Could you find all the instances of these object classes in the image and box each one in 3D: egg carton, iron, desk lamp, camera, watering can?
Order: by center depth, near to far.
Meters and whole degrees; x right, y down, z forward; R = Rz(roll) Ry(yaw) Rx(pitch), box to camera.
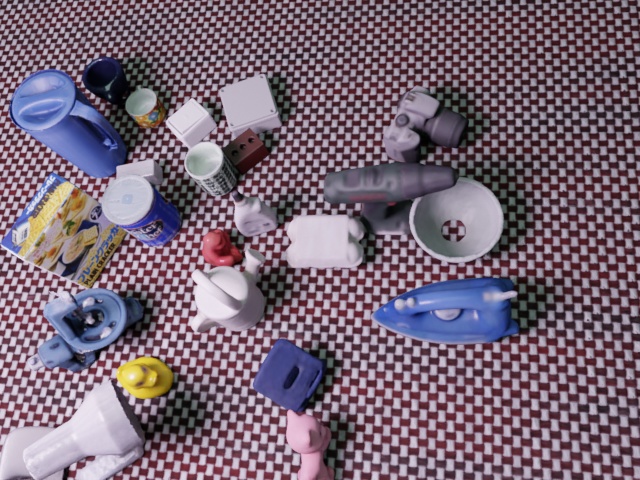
[{"bbox_3d":[-0.378,0.339,0.969,0.203,0.214,0.117,-34,69,-3],"label":"desk lamp"},{"bbox_3d":[0.212,0.115,0.987,0.258,0.141,0.118,-5,71,8],"label":"iron"},{"bbox_3d":[-0.168,0.091,1.029,0.100,0.194,0.173,17,75,15],"label":"watering can"},{"bbox_3d":[0.010,0.004,1.096,0.150,0.069,0.107,-1,71,9],"label":"egg carton"},{"bbox_3d":[0.212,-0.223,1.124,0.136,0.101,0.143,25,77,17],"label":"camera"}]

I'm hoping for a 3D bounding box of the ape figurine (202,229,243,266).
[{"bbox_3d":[-0.199,0.012,1.116,0.076,0.092,0.078,-5,71,8],"label":"ape figurine"}]

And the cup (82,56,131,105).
[{"bbox_3d":[-0.461,-0.336,1.276,0.091,0.095,0.117,-25,69,0],"label":"cup"}]

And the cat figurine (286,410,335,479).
[{"bbox_3d":[-0.019,0.348,0.958,0.067,0.118,0.128,-9,70,6],"label":"cat figurine"}]

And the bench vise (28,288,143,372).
[{"bbox_3d":[-0.441,0.168,1.034,0.121,0.220,0.207,33,79,18],"label":"bench vise"}]

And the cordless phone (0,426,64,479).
[{"bbox_3d":[-0.529,0.399,0.988,0.094,0.185,0.147,-6,70,8],"label":"cordless phone"}]

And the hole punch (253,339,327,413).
[{"bbox_3d":[-0.051,0.240,1.014,0.101,0.091,0.109,27,78,17],"label":"hole punch"}]

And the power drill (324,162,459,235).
[{"bbox_3d":[0.127,-0.078,1.030,0.229,0.209,0.075,0,71,9],"label":"power drill"}]

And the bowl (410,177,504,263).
[{"bbox_3d":[0.252,-0.028,1.065,0.167,0.075,0.167,-3,71,8],"label":"bowl"}]

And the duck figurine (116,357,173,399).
[{"bbox_3d":[-0.335,0.252,1.059,0.104,0.086,0.077,8,73,12],"label":"duck figurine"}]

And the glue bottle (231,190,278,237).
[{"bbox_3d":[-0.134,-0.056,1.085,0.078,0.173,0.037,-15,69,5],"label":"glue bottle"}]
